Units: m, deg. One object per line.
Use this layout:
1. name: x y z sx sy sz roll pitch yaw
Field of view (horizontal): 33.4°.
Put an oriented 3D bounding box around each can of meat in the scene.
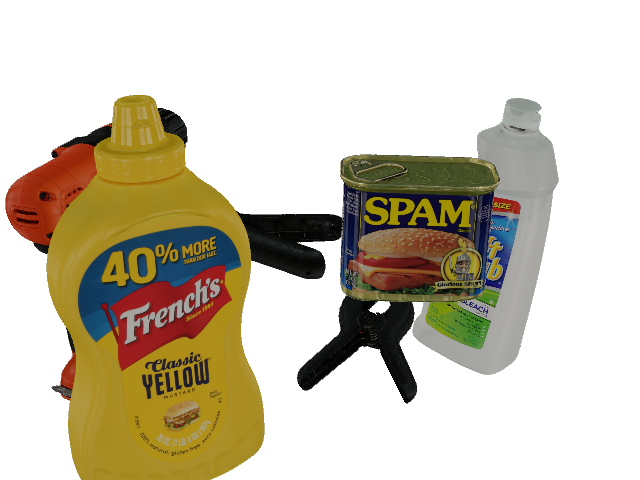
1. can of meat: 0.062 -0.007 0.702 0.102 0.084 0.057 2 24 0

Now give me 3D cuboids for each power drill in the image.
1. power drill: -0.145 0.010 0.767 0.057 0.188 0.184 7 26 25

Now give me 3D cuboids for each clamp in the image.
1. clamp: 0.061 0.099 1.098 0.120 0.171 0.039 16 -39 17
2. clamp: -0.082 -0.005 0.940 0.210 0.036 0.164 6 13 -1

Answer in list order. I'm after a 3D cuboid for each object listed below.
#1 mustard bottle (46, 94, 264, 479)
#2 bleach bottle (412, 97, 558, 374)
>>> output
1. mustard bottle: -0.079 0.026 0.511 0.096 0.192 0.058 -12 23 -22
2. bleach bottle: 0.150 -0.008 0.946 0.103 0.251 0.067 28 36 32
